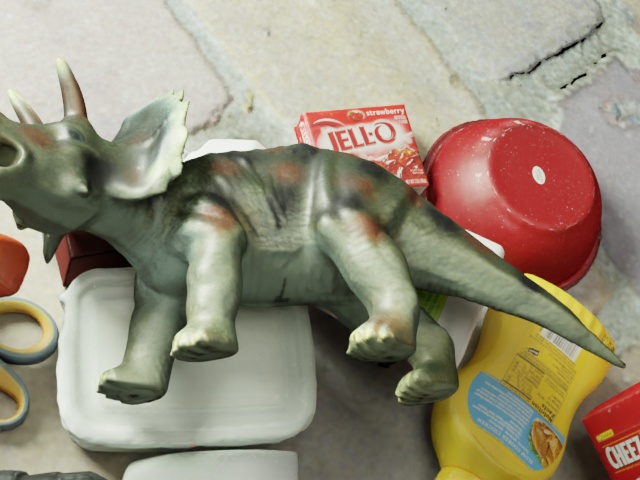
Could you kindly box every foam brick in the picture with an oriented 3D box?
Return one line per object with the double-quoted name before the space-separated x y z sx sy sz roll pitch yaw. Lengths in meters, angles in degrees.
"foam brick" -0.140 -0.007 0.727 0.078 0.051 0.053 -9 68 -22

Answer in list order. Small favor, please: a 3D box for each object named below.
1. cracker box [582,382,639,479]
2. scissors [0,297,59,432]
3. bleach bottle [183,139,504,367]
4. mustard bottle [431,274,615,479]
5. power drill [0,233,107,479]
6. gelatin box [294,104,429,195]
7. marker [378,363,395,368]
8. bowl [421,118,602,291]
"cracker box" 0.315 0.098 0.743 0.213 0.164 0.072 -13 70 -36
"scissors" -0.254 0.039 0.688 0.202 0.016 0.096 43 59 4
"bleach bottle" -0.005 0.001 0.749 0.251 0.068 0.102 23 73 6
"mustard bottle" 0.132 0.121 0.753 0.096 0.058 0.191 40 60 -6
"power drill" -0.207 0.093 0.616 0.184 0.057 0.187 -7 71 4
"gelatin box" 0.032 -0.065 0.822 0.089 0.030 0.073 -7 68 -22
"marker" 0.059 0.038 0.790 0.020 0.020 0.121 20 62 -9
"bowl" 0.162 -0.038 0.840 0.162 0.055 0.162 7 64 -15
